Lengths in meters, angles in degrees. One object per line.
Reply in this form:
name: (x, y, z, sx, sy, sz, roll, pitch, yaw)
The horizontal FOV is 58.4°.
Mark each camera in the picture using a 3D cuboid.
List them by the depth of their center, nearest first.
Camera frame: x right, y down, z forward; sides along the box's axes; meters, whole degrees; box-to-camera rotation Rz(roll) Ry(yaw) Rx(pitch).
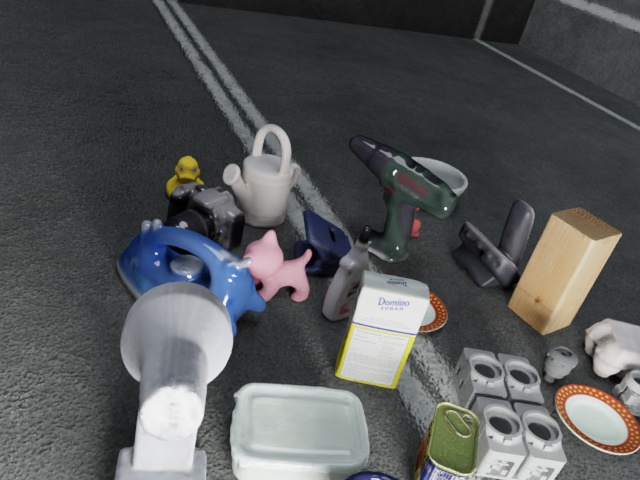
camera: (-0.223, -0.041, 1.011, 0.142, 0.101, 0.137, 29, 35, 22)

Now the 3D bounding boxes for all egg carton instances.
egg carton: (0.531, 0.195, 0.974, 0.150, 0.069, 0.107, 13, 32, -2)

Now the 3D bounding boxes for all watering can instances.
watering can: (-0.105, -0.126, 1.101, 0.100, 0.194, 0.173, 24, 34, 15)

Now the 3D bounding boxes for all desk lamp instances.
desk lamp: (-0.154, 0.179, 0.597, 0.118, 0.213, 0.203, 5, 33, -14)

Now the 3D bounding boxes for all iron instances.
iron: (-0.206, 0.038, 0.859, 0.257, 0.141, 0.119, 25, 34, 16)

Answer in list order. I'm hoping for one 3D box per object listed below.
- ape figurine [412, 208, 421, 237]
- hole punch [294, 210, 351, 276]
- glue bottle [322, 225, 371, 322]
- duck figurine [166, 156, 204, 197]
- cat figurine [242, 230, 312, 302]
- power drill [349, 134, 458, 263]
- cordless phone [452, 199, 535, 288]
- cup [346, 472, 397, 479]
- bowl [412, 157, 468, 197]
ape figurine: (0.184, -0.061, 1.209, 0.076, 0.092, 0.078, 12, 32, -3)
hole punch: (0.010, 0.004, 1.043, 0.101, 0.091, 0.108, 7, 33, -11)
glue bottle: (0.054, 0.050, 0.913, 0.078, 0.173, 0.037, -19, 45, -41)
duck figurine: (-0.265, -0.127, 1.141, 0.078, 0.086, 0.104, 5, 33, -14)
cat figurine: (-0.072, 0.039, 0.932, 0.128, 0.118, 0.067, -1, 35, -23)
power drill: (0.137, -0.071, 1.098, 0.229, 0.208, 0.076, 25, 34, 16)
cordless phone: (0.345, -0.012, 1.111, 0.094, 0.185, 0.147, -7, 38, -29)
cup: (0.060, 0.311, 0.588, 0.117, 0.095, 0.092, 32, 36, 25)
bowl: (0.260, -0.129, 1.359, 0.167, 0.075, 0.167, 10, 33, -6)
